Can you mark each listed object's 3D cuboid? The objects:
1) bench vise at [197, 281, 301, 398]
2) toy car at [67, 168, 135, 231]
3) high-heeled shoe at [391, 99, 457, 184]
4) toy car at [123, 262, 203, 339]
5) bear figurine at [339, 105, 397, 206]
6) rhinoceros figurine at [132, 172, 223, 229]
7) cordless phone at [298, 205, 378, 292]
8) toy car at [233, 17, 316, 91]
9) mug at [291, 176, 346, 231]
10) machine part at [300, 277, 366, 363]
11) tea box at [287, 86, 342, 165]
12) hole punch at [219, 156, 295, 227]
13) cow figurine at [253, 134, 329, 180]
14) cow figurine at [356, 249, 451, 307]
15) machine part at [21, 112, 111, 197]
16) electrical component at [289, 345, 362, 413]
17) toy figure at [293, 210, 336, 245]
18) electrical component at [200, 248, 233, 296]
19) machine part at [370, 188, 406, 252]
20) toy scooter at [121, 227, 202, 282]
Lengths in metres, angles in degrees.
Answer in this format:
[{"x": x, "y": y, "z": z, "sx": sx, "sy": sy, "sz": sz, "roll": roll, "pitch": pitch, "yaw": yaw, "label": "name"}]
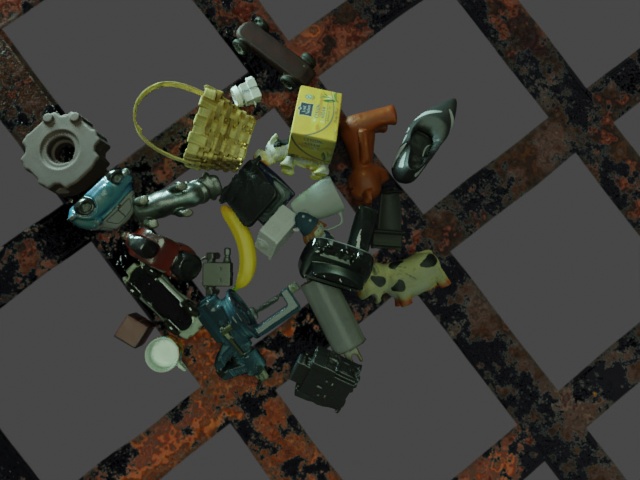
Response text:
[{"x": -0.132, "y": 0.179, "z": 1.124, "sx": 0.241, "sy": 0.129, "sz": 0.223, "roll": -34, "pitch": 89, "yaw": 1, "label": "bench vise"}, {"x": -0.447, "y": -0.074, "z": 1.137, "sx": 0.161, "sy": 0.109, "sz": 0.102, "roll": -48, "pitch": 112, "yaw": -16, "label": "toy car"}, {"x": 0.234, "y": -0.224, "z": 1.161, "sx": 0.086, "sy": 0.145, "sz": 0.248, "roll": 34, "pitch": 86, "yaw": -2, "label": "high-heeled shoe"}, {"x": -0.333, "y": 0.125, "z": 1.147, "sx": 0.202, "sy": 0.056, "sz": 0.073, "roll": 44, "pitch": 91, "yaw": 1, "label": "toy car"}, {"x": 0.113, "y": -0.176, "z": 1.165, "sx": 0.132, "sy": 0.120, "sz": 0.195, "roll": -15, "pitch": 89, "yaw": -8, "label": "bear figurine"}, {"x": -0.298, "y": -0.085, "z": 1.136, "sx": 0.190, "sy": 0.112, "sz": 0.073, "roll": -23, "pitch": 103, "yaw": -15, "label": "rhinoceros figurine"}, {"x": 0.046, "y": 0.005, "z": 1.095, "sx": 0.146, "sy": 0.089, "sz": 0.184, "roll": 18, "pitch": 79, "yaw": -14, "label": "cordless phone"}, {"x": -0.100, "y": -0.411, "z": 1.198, "sx": 0.202, "sy": 0.053, "sz": 0.089, "roll": 37, "pitch": 74, "yaw": 3, "label": "toy car"}, {"x": -0.003, "y": -0.070, "z": 1.174, "sx": 0.107, "sy": 0.081, "sz": 0.109, "roll": -23, "pitch": 98, "yaw": 5, "label": "mug"}, {"x": 0.029, "y": 0.156, "z": 1.156, "sx": 0.079, "sy": 0.079, "sz": 0.243, "roll": -26, "pitch": 87, "yaw": -5, "label": "machine part"}, {"x": -0.010, "y": -0.247, "z": 1.144, "sx": 0.098, "sy": 0.068, "sz": 0.170, "roll": 10, "pitch": 50, "yaw": -5, "label": "tea box"}, {"x": -0.131, "y": -0.098, "z": 1.152, "sx": 0.142, "sy": 0.092, "sz": 0.116, "roll": -46, "pitch": 69, "yaw": 23, "label": "hole punch"}, {"x": -0.058, "y": -0.193, "z": 1.179, "sx": 0.167, "sy": 0.068, "sz": 0.098, "roll": 12, "pitch": 80, "yaw": -6, "label": "cow figurine"}, {"x": 0.169, "y": 0.079, "z": 1.166, "sx": 0.195, "sy": 0.085, "sz": 0.127, "roll": -23, "pitch": 86, "yaw": -8, "label": "cow figurine"}, {"x": -0.541, "y": -0.184, "z": 1.143, "sx": 0.179, "sy": 0.056, "sz": 0.179, "roll": 0, "pitch": 81, "yaw": 3, "label": "machine part"}, {"x": 0.006, "y": 0.289, "z": 1.130, "sx": 0.134, "sy": 0.058, "sz": 0.114, "roll": 23, "pitch": 120, "yaw": -2, "label": "electrical component"}, {"x": -0.003, "y": -0.005, "z": 1.138, "sx": 0.058, "sy": 0.154, "sz": 0.064, "roll": -18, "pitch": 45, "yaw": 18, "label": "toy figure"}, {"x": -0.224, "y": 0.070, "z": 1.158, "sx": 0.078, "sy": 0.045, "sz": 0.102, "roll": -6, "pitch": 88, "yaw": 4, "label": "electrical component"}, {"x": 0.152, "y": -0.047, "z": 1.198, "sx": 0.084, "sy": 0.039, "sz": 0.138, "roll": 6, "pitch": 87, "yaw": 2, "label": "machine part"}, {"x": -0.340, "y": 0.022, "z": 1.114, "sx": 0.135, "sy": 0.183, "sz": 0.075, "roll": 19, "pitch": 80, "yaw": 40, "label": "toy scooter"}]
